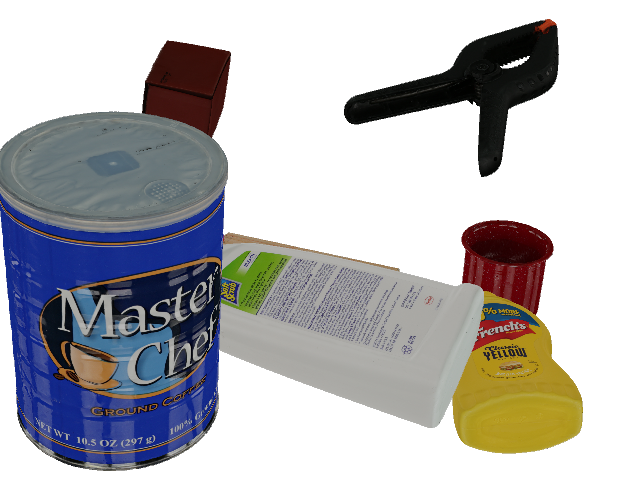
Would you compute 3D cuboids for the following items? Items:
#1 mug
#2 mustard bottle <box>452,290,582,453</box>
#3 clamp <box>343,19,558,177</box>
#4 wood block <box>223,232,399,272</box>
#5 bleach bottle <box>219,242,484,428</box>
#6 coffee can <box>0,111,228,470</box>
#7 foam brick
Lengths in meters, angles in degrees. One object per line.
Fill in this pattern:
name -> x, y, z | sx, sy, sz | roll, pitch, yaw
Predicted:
mug -> 0.186, 0.030, 1.114 | 0.093, 0.081, 0.117 | -5, 31, -12
mustard bottle -> 0.146, 0.096, 0.884 | 0.096, 0.058, 0.191 | -7, 27, 0
clamp -> 0.148, -0.131, 0.934 | 0.209, 0.036, 0.165 | -32, 44, -23
wood block -> -0.028, 0.064, 1.181 | 0.206, 0.091, 0.090 | 12, 22, 17
bleach bottle -> -0.022, 0.043, 0.737 | 0.251, 0.068, 0.102 | 17, 45, 16
coffee can -> -0.098, 0.023, 0.511 | 0.103, 0.140, 0.103 | 4, 32, -2
foam brick -> -0.103, -0.111, 0.816 | 0.053, 0.051, 0.078 | 12, 35, 0
